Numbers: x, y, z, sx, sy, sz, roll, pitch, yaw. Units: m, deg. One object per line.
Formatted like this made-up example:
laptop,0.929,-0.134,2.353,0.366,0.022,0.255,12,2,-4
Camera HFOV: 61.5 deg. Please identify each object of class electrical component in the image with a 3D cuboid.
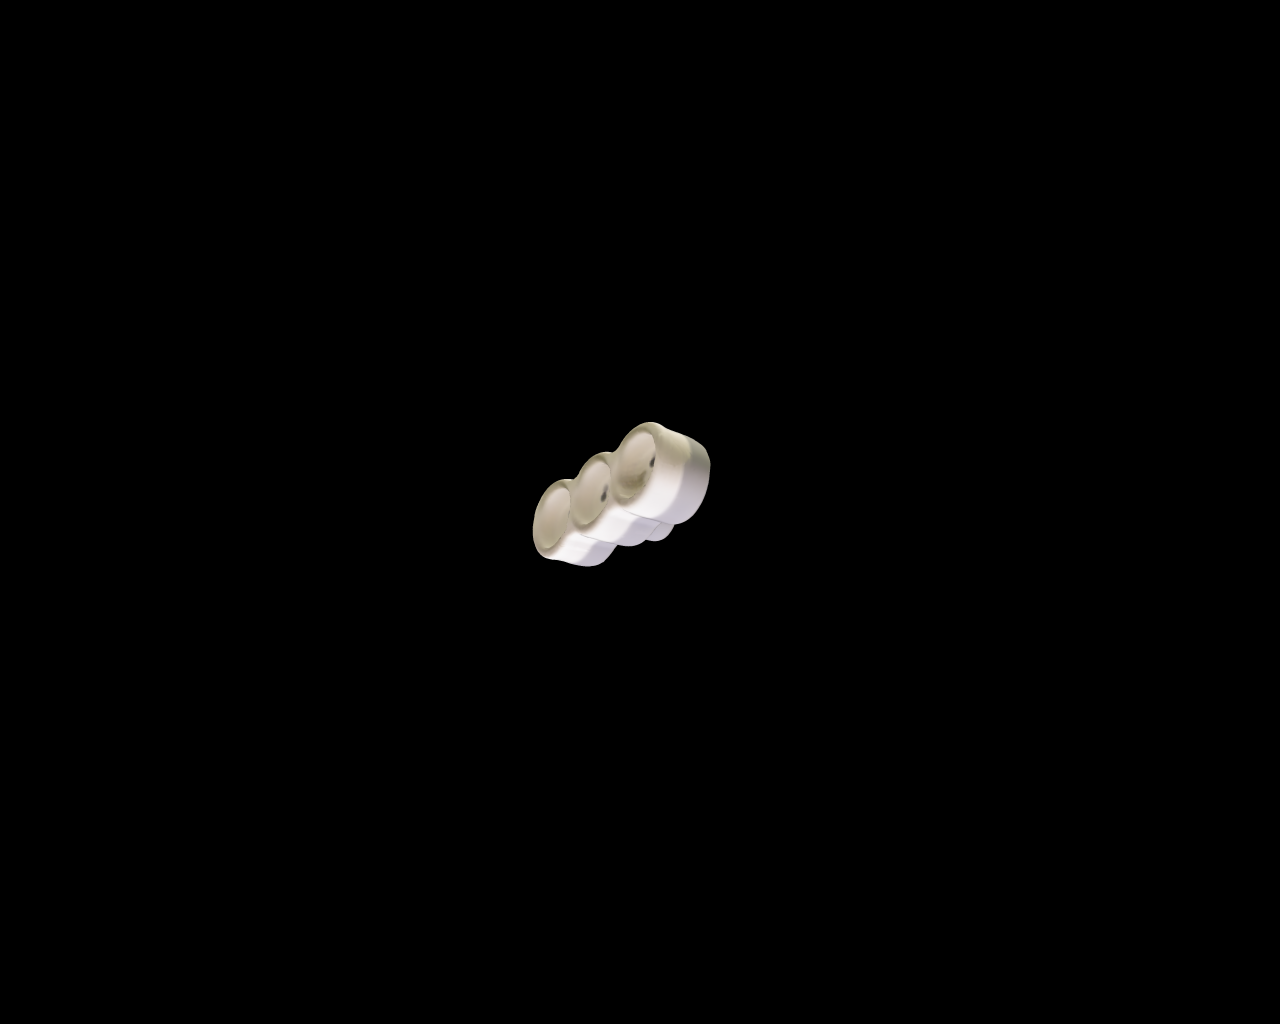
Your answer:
electrical component,0.001,-0.003,0.650,0.074,0.052,0.138,17,-29,-32
